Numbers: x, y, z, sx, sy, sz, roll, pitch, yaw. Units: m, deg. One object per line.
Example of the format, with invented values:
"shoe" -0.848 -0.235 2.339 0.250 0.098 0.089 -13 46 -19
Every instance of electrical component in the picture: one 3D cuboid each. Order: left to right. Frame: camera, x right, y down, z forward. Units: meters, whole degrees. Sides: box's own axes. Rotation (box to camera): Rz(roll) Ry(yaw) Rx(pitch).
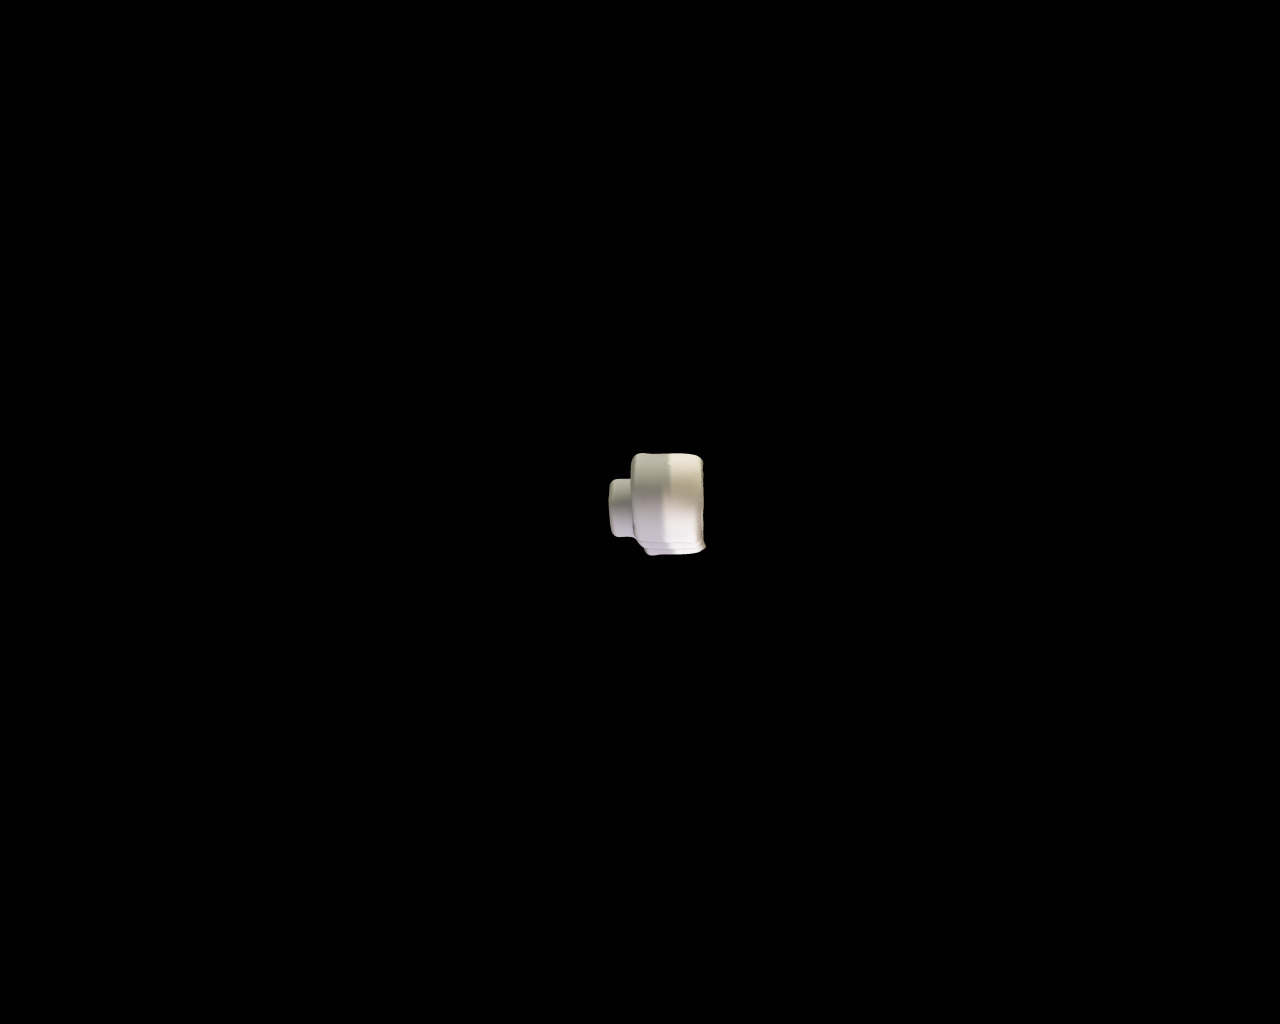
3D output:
"electrical component" 0.001 -0.003 0.650 0.074 0.052 0.138 0 -7 4
